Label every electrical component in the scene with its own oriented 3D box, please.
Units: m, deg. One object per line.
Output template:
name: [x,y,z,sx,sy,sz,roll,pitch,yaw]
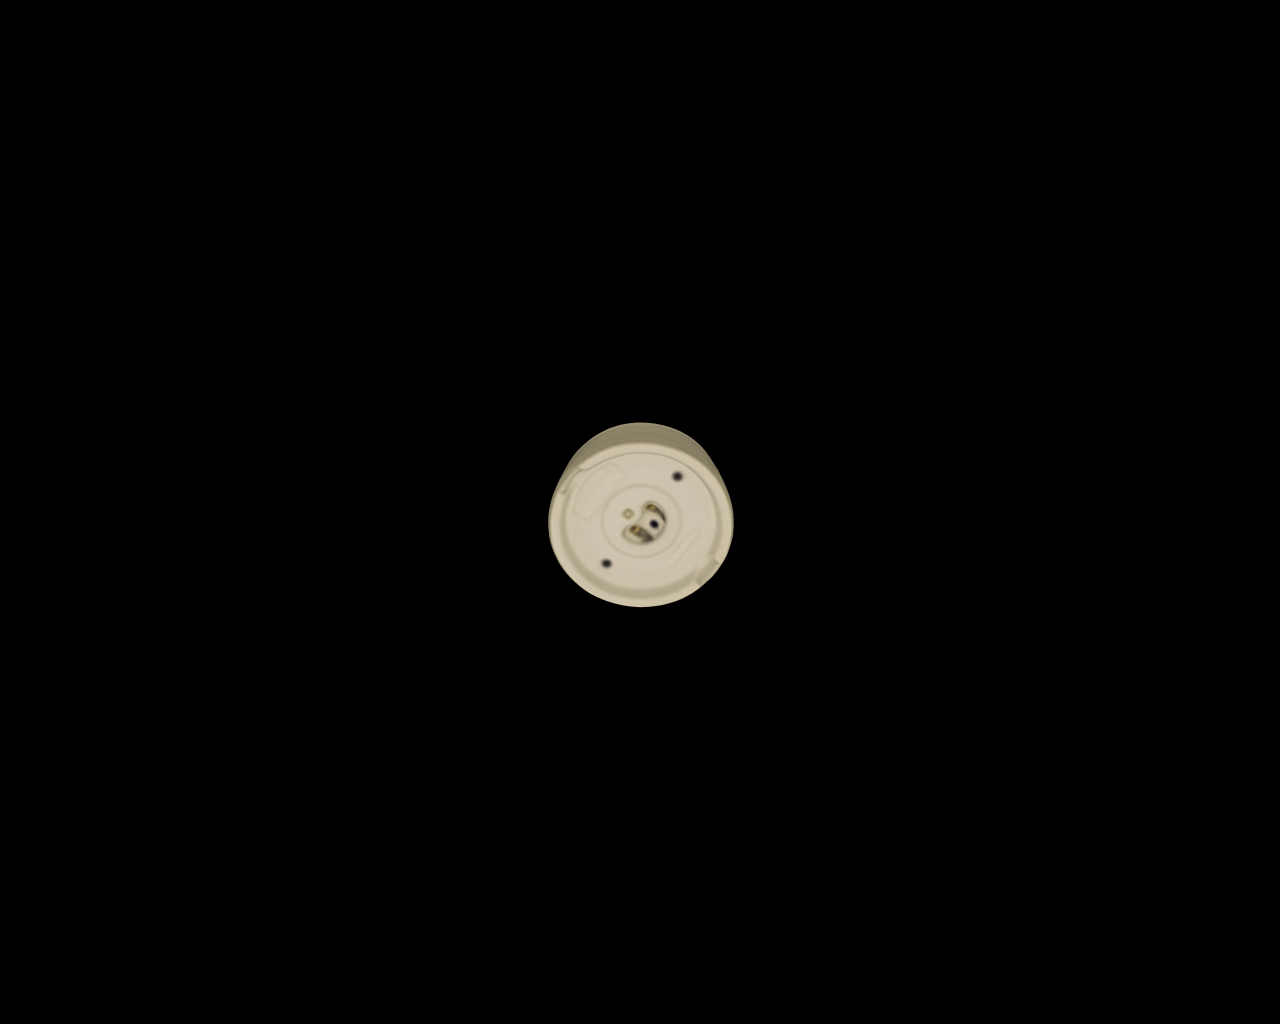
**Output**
electrical component: [0.001,-0.003,0.650,0.108,0.108,0.060,0,24,0]
